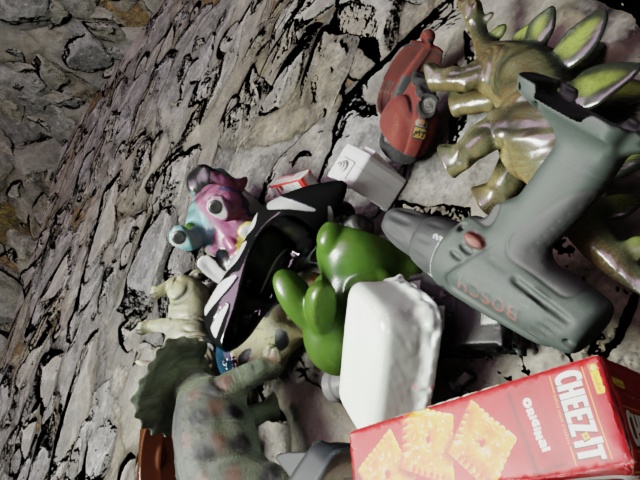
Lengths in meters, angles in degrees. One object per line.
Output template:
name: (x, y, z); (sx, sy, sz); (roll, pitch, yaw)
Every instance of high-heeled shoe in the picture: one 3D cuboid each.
high-heeled shoe: (-0.053, 0.030, 0.678); (0.249, 0.086, 0.145); (-42, 30, 16)

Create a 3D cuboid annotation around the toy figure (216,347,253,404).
toy figure: (-0.134, 0.213, 0.845); (0.058, 0.064, 0.154); (-14, 56, 3)

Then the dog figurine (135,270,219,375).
dog figurine: (-0.220, 0.150, 0.978); (0.191, 0.121, 0.172); (16, 86, 40)

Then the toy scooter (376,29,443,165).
toy scooter: (0.125, -0.199, 0.723); (0.135, 0.075, 0.184); (119, 156, -46)

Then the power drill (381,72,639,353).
power drill: (0.160, -0.032, 0.459); (0.232, 0.086, 0.207); (44, 122, 36)

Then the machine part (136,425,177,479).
machine part: (-0.202, 0.341, 0.795); (0.202, 0.087, 0.201); (-7, 79, 55)

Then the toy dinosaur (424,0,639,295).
toy dinosaur: (0.225, -0.115, 0.546); (0.198, 0.105, 0.471); (-31, 52, 33)

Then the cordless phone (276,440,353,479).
cordless phone: (0.026, 0.295, 0.518); (0.089, 0.146, 0.184); (-23, 58, 30)

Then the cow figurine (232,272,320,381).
cow figurine: (-0.051, 0.125, 0.768); (0.195, 0.085, 0.127); (-55, 39, 19)

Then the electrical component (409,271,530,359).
electrical component: (0.152, 0.064, 0.569); (0.134, 0.058, 0.115); (-12, 59, 49)

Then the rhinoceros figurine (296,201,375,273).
rhinoceros figurine: (-0.002, -0.002, 0.791); (0.190, 0.073, 0.112); (-24, 51, 43)

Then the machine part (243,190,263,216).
machine part: (-0.141, -0.046, 0.990); (0.079, 0.079, 0.243); (-59, 37, 8)

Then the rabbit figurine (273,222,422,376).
rabbit figurine: (0.029, 0.075, 0.638); (0.121, 0.159, 0.170); (6, 74, 44)

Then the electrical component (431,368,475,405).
electrical component: (0.131, 0.178, 0.556); (0.094, 0.021, 0.063); (-51, 38, 19)

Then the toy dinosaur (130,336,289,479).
toy dinosaur: (-0.110, 0.257, 0.640); (0.405, 0.192, 0.131); (-123, 33, -42)

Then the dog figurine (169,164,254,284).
dog figurine: (-0.140, -0.032, 0.849); (0.108, 0.191, 0.219); (-42, 15, 14)
